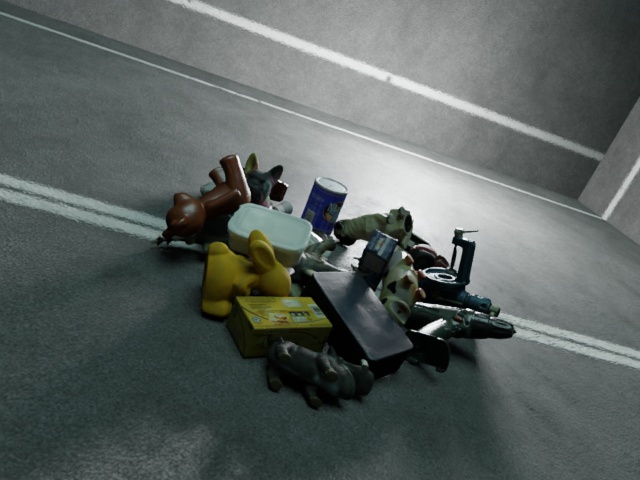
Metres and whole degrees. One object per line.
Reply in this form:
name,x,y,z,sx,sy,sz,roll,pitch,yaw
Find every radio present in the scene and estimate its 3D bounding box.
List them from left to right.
radio,0.071,0.163,1.065,0.131,0.073,0.230,-2,43,-39

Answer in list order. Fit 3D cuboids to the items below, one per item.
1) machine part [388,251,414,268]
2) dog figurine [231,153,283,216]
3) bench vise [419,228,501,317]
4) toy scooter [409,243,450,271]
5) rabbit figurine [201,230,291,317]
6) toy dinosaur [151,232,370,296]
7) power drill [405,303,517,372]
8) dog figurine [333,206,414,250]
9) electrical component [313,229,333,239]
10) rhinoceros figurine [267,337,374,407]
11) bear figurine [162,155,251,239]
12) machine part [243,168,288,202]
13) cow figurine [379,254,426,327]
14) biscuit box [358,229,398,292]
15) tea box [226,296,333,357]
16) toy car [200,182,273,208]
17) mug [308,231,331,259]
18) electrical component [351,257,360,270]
machine part,0.206,0.096,1.370,0.079,0.079,0.243,19,23,-6
dog figurine,-0.157,-0.105,1.312,0.108,0.219,0.191,27,24,3
bench vise,0.341,0.094,1.312,0.129,0.240,0.224,-7,20,-42
toy scooter,0.313,0.065,1.504,0.183,0.075,0.135,39,21,-17
rabbit figurine,-0.136,0.063,1.036,0.173,0.162,0.122,12,15,-12
toy dinosaur,-0.121,0.035,1.186,0.472,0.105,0.199,13,27,2
power drill,0.278,0.198,1.142,0.232,0.085,0.207,11,26,32
dog figurine,0.152,-0.039,1.527,0.191,0.121,0.172,5,6,38
electrical component,-0.003,-0.004,1.474,0.094,0.021,0.063,13,25,-22
rhinoceros figurine,-0.001,0.226,0.921,0.190,0.073,0.112,18,13,-4
bear figurine,-0.252,-0.085,1.140,0.196,0.120,0.132,-22,87,-28
machine part,-0.182,-0.156,1.519,0.179,0.056,0.179,17,-4,1
cow figurine,0.163,0.125,1.178,0.085,0.127,0.195,47,25,-13
biscuit box,0.127,0.054,1.253,0.059,0.202,0.063,27,66,9
tea box,-0.075,0.158,0.997,0.169,0.068,0.098,5,28,-33
toy car,-0.228,-0.110,1.464,0.202,0.056,0.073,21,23,-3
mug,-0.025,0.019,1.346,0.107,0.080,0.109,36,18,4
electrical component,0.124,0.066,1.406,0.078,0.045,0.102,35,24,-4
